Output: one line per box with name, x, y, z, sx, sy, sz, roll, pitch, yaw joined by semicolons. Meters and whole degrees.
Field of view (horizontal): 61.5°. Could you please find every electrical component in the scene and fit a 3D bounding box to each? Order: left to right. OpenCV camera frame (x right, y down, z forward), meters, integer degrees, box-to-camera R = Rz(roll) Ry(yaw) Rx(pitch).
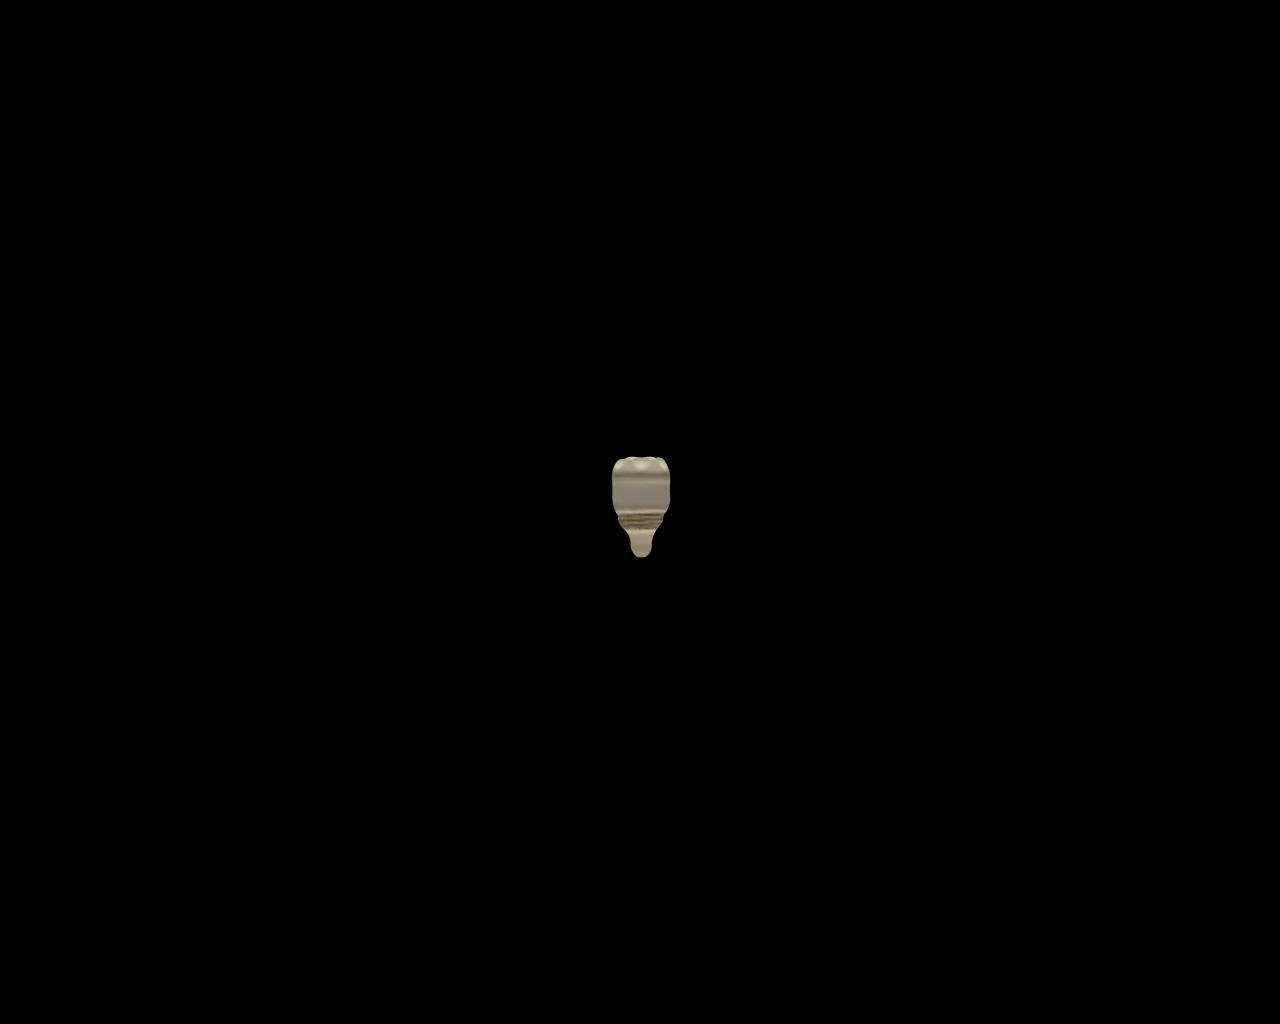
electrical component;0.001;-0.003;0.650;0.035;0.061;0.035;0;0;0
